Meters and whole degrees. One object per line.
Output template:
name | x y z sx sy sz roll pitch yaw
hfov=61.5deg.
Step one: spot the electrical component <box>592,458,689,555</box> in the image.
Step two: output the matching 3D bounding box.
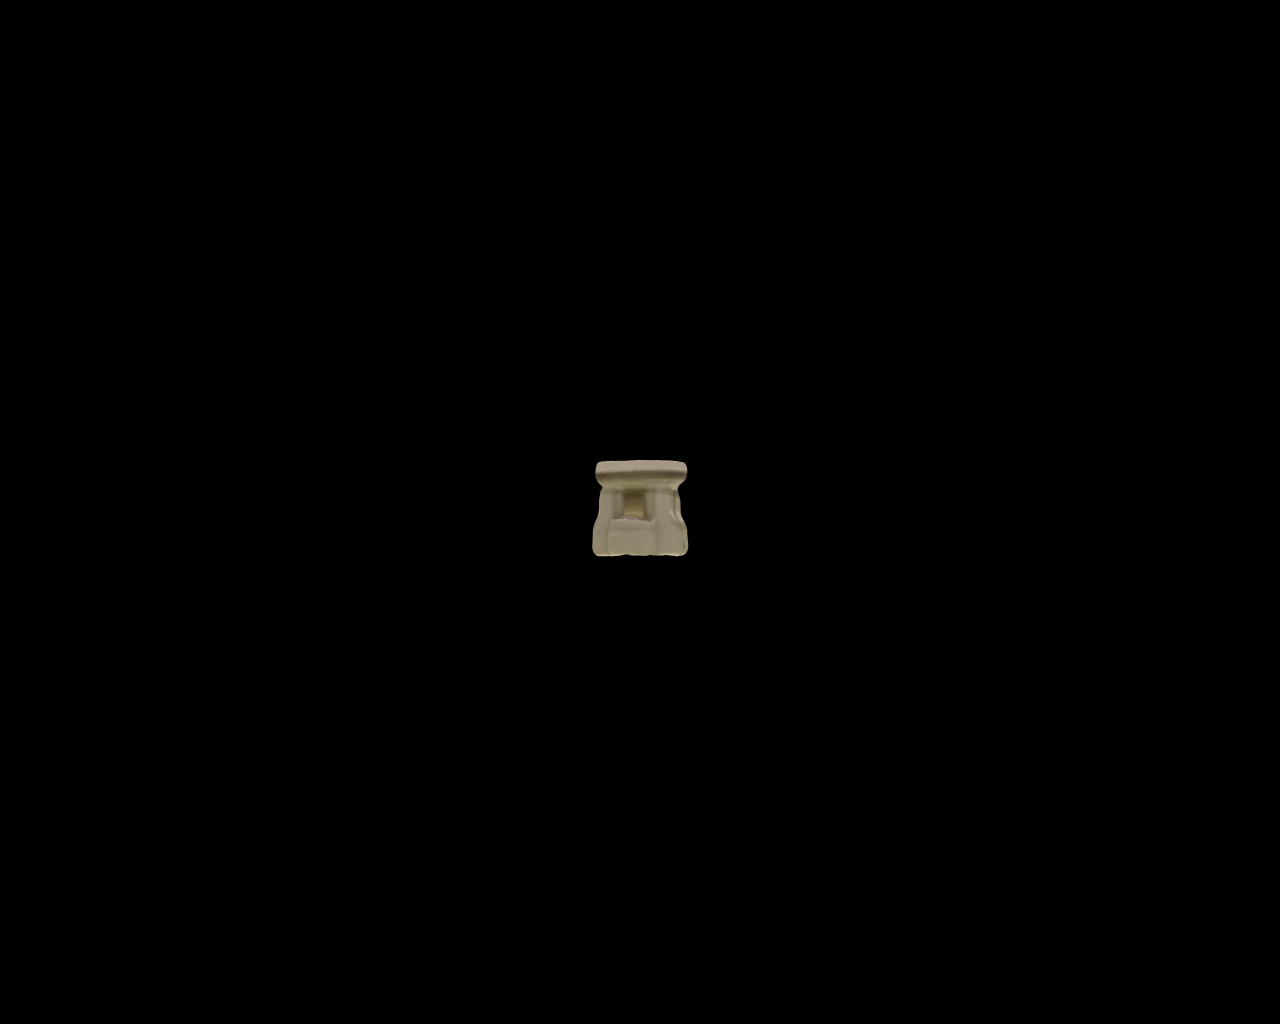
electrical component | 0.001 -0.003 0.650 0.058 0.057 0.078 0 -2 11
